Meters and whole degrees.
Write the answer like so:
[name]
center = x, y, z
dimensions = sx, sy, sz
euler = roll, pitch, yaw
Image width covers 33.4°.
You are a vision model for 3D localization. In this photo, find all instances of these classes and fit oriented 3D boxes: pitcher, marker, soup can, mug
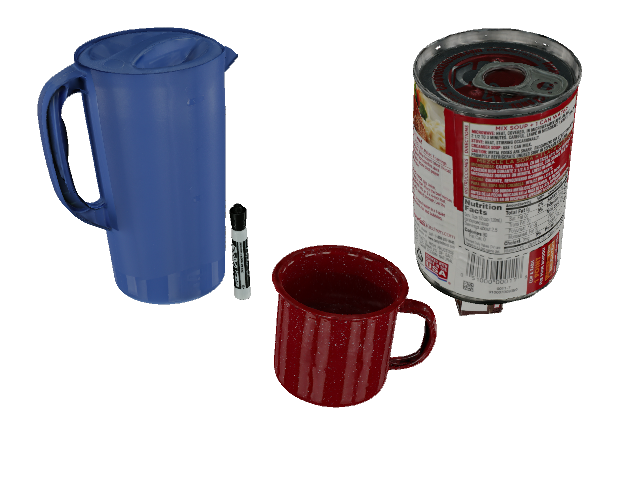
[pitcher]
center = -0.157, -0.064, 0.984
dimensions = 0.149, 0.243, 0.145
euler = 5, 28, 11
[marker]
center = -0.089, 0.012, 1.183
dimensions = 0.020, 0.121, 0.020
euler = 0, 34, 0
[soup can]
center = 0.075, -0.031, 0.464
dimensions = 0.068, 0.102, 0.068
euler = -3, 38, 2
[mug]
center = 0.022, 0.062, 0.743
dimensions = 0.117, 0.081, 0.093
euler = 5, 30, -2

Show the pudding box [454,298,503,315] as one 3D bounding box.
[pudding box]
center = 0.128, -0.001, 0.894
dimensions = 0.039, 0.090, 0.113
euler = -1, 24, -3
